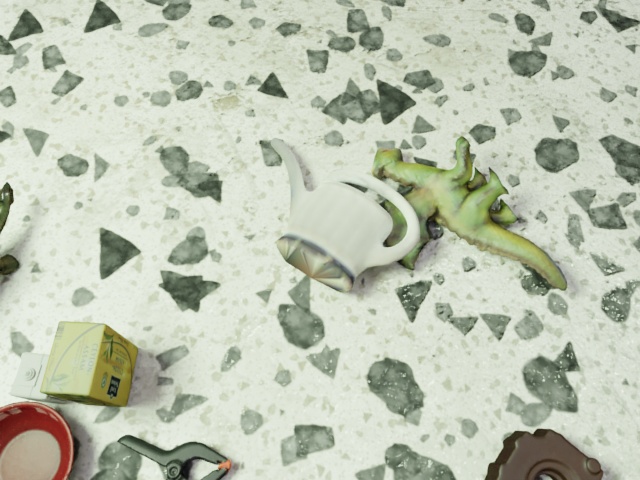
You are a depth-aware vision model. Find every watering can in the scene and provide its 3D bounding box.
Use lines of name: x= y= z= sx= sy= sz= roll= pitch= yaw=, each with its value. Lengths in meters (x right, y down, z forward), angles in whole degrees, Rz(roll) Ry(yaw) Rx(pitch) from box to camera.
watering can: x=0.003 y=-0.046 z=0.924 sx=0.350 sy=0.102 sz=0.228 roll=29 pitch=67 yaw=19

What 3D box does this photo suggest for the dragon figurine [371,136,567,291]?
dragon figurine: x=0.235 y=-0.032 z=0.951 sx=0.243 sy=0.120 sz=0.416 roll=-31 pitch=69 yaw=1
